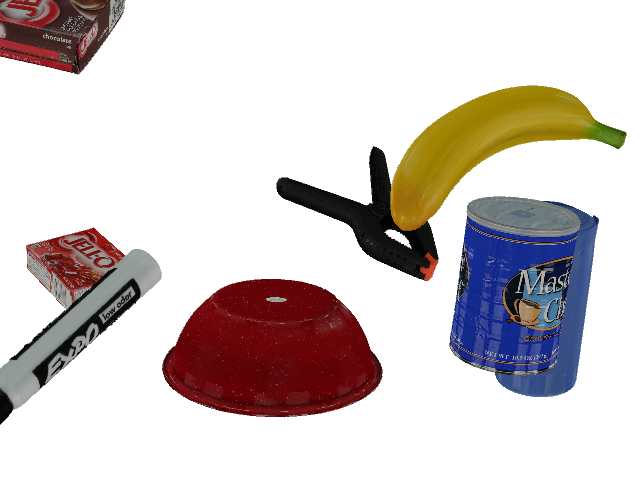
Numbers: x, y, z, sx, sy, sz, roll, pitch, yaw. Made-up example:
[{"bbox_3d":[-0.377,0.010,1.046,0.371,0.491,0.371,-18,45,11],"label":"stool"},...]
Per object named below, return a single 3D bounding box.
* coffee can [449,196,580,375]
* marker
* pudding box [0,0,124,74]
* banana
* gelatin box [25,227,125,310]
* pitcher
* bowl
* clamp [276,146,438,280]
[{"bbox_3d":[0.179,0.040,0.992,0.103,0.140,0.103,4,18,-2],"label":"coffee can"},{"bbox_3d":[-0.112,0.045,0.450,0.020,0.020,0.121,0,34,41],"label":"marker"},{"bbox_3d":[-0.207,-0.176,0.816,0.090,0.039,0.113,14,37,2],"label":"pudding box"},{"bbox_3d":[0.106,-0.061,0.668,0.197,0.037,0.070,-22,45,-30],"label":"banana"},{"bbox_3d":[-0.222,0.026,0.995,0.073,0.030,0.089,-17,39,-36],"label":"gelatin box"},{"bbox_3d":[0.277,0.078,1.391,0.149,0.243,0.144,5,20,16],"label":"pitcher"},{"bbox_3d":[-0.034,0.068,0.774,0.162,0.055,0.162,2,17,-1],"label":"bowl"},{"bbox_3d":[0.057,-0.028,1.265,0.164,0.036,0.210,-16,51,-29],"label":"clamp"}]
